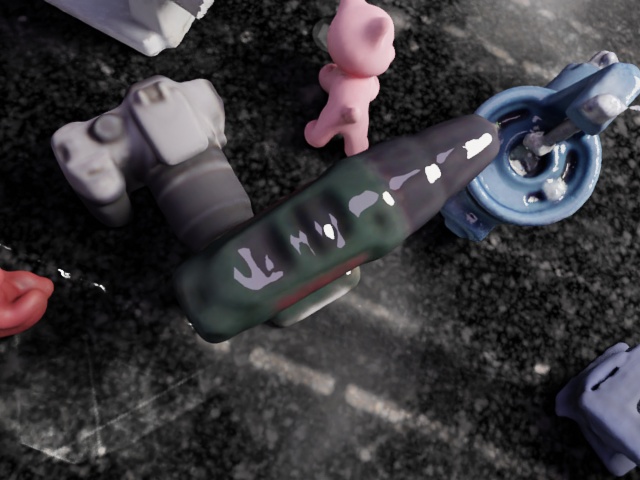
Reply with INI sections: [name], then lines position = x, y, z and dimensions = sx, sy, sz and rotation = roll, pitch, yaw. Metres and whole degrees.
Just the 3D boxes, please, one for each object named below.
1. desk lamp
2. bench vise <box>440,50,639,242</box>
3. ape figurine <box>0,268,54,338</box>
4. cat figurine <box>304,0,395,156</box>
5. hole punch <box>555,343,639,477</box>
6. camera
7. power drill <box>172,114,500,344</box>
[desk lamp]
position = -0.144, -0.248, 0.466
dimensions = 0.203, 0.213, 0.118
rotation = 26, 73, -2
[bench vise]
position = 0.198, -0.109, 0.487
dimensions = 0.121, 0.219, 0.207
rotation = 25, 73, -2
[ape figurine]
position = -0.256, 0.039, 0.435
dimensions = 0.076, 0.092, 0.078
rotation = -40, 85, -17
[cat figurine]
position = 0.033, -0.156, 0.523
dimensions = 0.067, 0.117, 0.128
rotation = 11, 74, -7
[hole punch]
position = 0.284, 0.148, 0.503
dimensions = 0.109, 0.091, 0.101
rotation = -33, 83, -16
[camera]
position = -0.127, -0.054, 0.477
dimensions = 0.143, 0.100, 0.137
rotation = -29, 82, -16
[power drill]
position = 0.004, 0.002, 0.430
dimensions = 0.230, 0.208, 0.075
rotation = -30, 82, -16
